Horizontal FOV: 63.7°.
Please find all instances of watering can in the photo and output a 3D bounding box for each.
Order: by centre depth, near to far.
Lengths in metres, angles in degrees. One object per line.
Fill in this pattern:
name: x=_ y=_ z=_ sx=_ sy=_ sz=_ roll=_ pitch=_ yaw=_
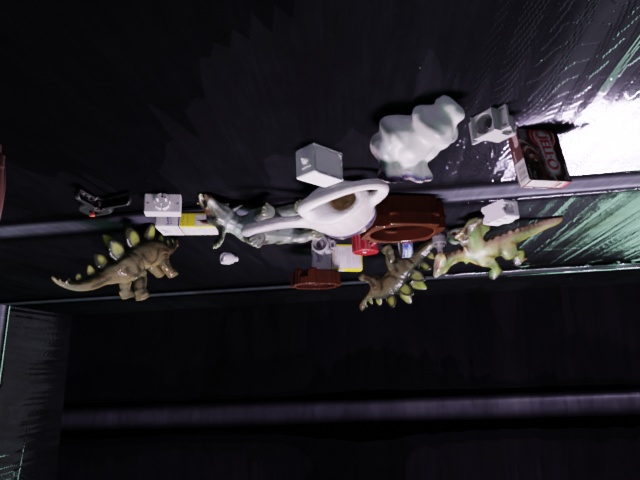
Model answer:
watering can: x=0.004 y=-0.061 z=1.221 sx=0.346 sy=0.105 sz=0.222 roll=-20 pitch=161 yaw=12

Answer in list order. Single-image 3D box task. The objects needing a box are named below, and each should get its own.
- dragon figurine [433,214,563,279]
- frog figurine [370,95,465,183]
dragon figurine: x=0.515 y=-0.005 z=1.539 sx=0.407 sy=0.125 sz=0.239 roll=-36 pitch=139 yaw=13
frog figurine: x=0.164 y=-0.183 z=0.877 sx=0.137 sy=0.125 sz=0.156 roll=11 pitch=125 yaw=-17
